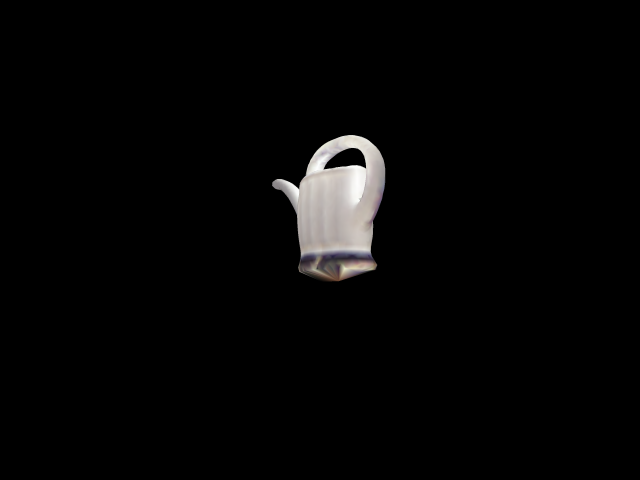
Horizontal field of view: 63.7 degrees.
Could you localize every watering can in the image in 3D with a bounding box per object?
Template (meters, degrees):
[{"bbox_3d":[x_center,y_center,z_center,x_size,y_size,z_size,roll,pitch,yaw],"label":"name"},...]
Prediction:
[{"bbox_3d":[0.003,-0.043,0.850,0.104,0.226,0.345,5,-10,-28],"label":"watering can"}]
